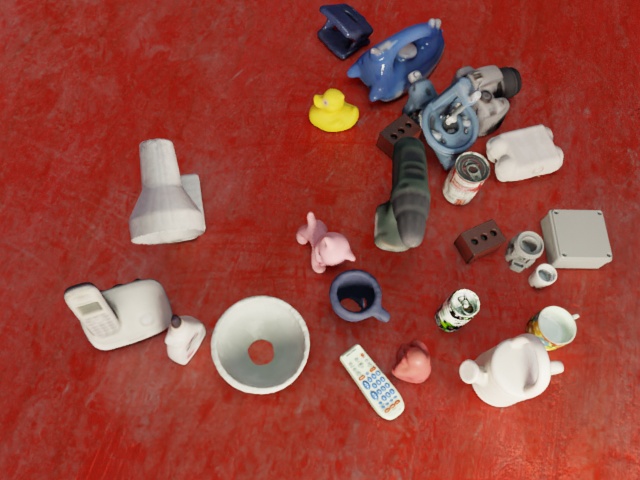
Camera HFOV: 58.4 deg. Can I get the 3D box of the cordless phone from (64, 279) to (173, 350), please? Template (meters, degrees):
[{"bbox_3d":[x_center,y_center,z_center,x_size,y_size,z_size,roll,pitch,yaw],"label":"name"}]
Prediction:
[{"bbox_3d":[-0.330,0.106,0.944,0.148,0.185,0.094,-21,70,-13],"label":"cordless phone"}]

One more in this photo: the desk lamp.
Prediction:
[{"bbox_3d":[-0.268,-0.067,1.006,0.118,0.213,0.203,-9,68,-8],"label":"desk lamp"}]

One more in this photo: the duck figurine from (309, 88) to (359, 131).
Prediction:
[{"bbox_3d":[0.031,-0.278,1.190,0.104,0.086,0.077,6,67,-2],"label":"duck figurine"}]

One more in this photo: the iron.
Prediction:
[{"bbox_3d":[0.188,-0.410,1.229,0.259,0.141,0.118,-35,74,-17],"label":"iron"}]

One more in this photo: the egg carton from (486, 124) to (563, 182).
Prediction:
[{"bbox_3d":[0.425,-0.178,1.191,0.150,0.069,0.107,-15,69,-11],"label":"egg carton"}]

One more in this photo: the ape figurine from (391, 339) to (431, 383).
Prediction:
[{"bbox_3d":[0.162,0.209,0.993,0.078,0.092,0.076,-28,72,-15],"label":"ape figurine"}]

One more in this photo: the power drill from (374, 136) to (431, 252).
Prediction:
[{"bbox_3d":[0.152,-0.060,1.042,0.075,0.208,0.229,5,67,-2],"label":"power drill"}]

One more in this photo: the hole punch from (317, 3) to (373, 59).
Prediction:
[{"bbox_3d":[0.057,-0.481,1.275,0.101,0.091,0.108,-38,75,-18],"label":"hole punch"}]

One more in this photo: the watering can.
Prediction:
[{"bbox_3d":[0.320,0.217,0.948,0.173,0.194,0.101,-24,71,-14],"label":"watering can"}]

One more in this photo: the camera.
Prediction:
[{"bbox_3d":[0.371,-0.319,1.228,0.137,0.101,0.143,-19,70,-12],"label":"camera"}]

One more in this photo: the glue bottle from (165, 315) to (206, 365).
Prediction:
[{"bbox_3d":[-0.226,0.153,0.940,0.037,0.173,0.078,24,67,6],"label":"glue bottle"}]

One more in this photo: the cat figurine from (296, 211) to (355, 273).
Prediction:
[{"bbox_3d":[0.010,0.004,1.053,0.067,0.118,0.127,-27,72,-15],"label":"cat figurine"}]

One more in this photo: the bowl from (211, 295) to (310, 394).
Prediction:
[{"bbox_3d":[-0.102,0.185,0.990,0.167,0.075,0.167,2,67,-4],"label":"bowl"}]

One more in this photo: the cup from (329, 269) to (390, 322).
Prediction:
[{"bbox_3d":[0.070,0.116,1.023,0.117,0.095,0.092,34,69,10],"label":"cup"}]

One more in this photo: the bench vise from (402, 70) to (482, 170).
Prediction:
[{"bbox_3d":[0.233,-0.260,1.127,0.207,0.220,0.122,43,70,13],"label":"bench vise"}]
